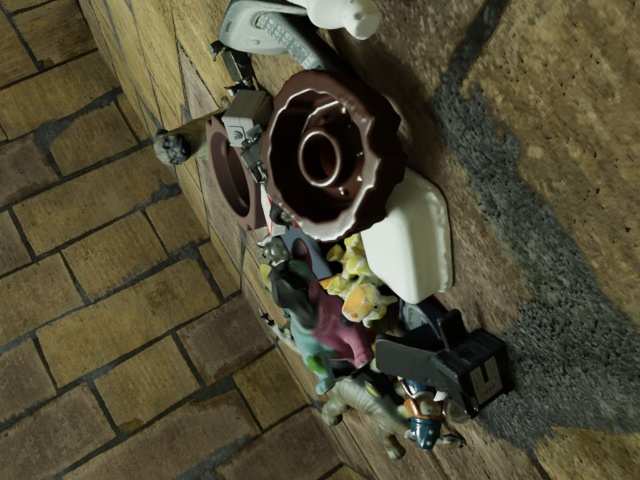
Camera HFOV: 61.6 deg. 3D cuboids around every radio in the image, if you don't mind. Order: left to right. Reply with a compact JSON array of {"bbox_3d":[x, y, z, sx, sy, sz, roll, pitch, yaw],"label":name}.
[{"bbox_3d":[-0.002,-0.003,0.935,0.131,0.073,0.229,61,163,0],"label":"radio"}]

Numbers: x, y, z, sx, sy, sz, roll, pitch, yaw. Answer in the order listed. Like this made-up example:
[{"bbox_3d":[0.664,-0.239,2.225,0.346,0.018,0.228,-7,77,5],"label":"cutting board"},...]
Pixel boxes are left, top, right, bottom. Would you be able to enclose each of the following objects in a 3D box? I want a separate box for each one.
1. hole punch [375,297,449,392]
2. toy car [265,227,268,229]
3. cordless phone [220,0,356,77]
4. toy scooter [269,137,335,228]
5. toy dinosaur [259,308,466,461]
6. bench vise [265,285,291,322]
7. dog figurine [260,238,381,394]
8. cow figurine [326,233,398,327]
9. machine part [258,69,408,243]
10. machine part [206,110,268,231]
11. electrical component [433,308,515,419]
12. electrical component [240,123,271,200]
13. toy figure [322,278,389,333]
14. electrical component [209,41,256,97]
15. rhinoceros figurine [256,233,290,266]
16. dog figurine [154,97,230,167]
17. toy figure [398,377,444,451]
[{"bbox_3d":[0.143,0.139,0.737,0.116,0.092,0.142,17,144,16],"label":"hole punch"},{"bbox_3d":[-0.141,-0.104,1.180,0.202,0.073,0.056,49,160,35],"label":"toy car"},{"bbox_3d":[-0.023,-0.220,0.631,0.184,0.089,0.147,44,167,-13],"label":"cordless phone"},{"bbox_3d":[0.013,-0.071,0.721,0.183,0.135,0.075,115,165,-50],"label":"toy scooter"},{"bbox_3d":[0.056,0.264,1.022,0.472,0.105,0.198,19,130,35],"label":"toy dinosaur"},{"bbox_3d":[-0.001,0.153,1.143,0.241,0.129,0.223,37,150,7],"label":"bench vise"},{"bbox_3d":[0.000,0.108,0.827,0.219,0.108,0.191,59,-164,12],"label":"dog figurine"},{"bbox_3d":[0.064,0.066,0.747,0.098,0.068,0.167,37,-155,-23],"label":"cow figurine"},{"bbox_3d":[0.010,-0.090,0.573,0.180,0.056,0.179,14,110,41],"label":"machine part"},{"bbox_3d":[-0.138,-0.136,1.035,0.201,0.087,0.201,49,150,35],"label":"machine part"},{"bbox_3d":[0.177,0.139,0.629,0.048,0.075,0.119,33,145,59],"label":"electrical component"},{"bbox_3d":[-0.065,-0.120,0.847,0.134,0.058,0.115,59,-160,-4],"label":"electrical component"},{"bbox_3d":[0.052,0.123,0.973,0.180,0.082,0.089,45,160,50],"label":"toy figure"},{"bbox_3d":[-0.151,-0.295,0.927,0.078,0.045,0.102,37,152,58],"label":"electrical component"},{"bbox_3d":[-0.082,0.005,1.127,0.073,0.112,0.190,65,172,-7],"label":"rhinoceros figurine"},{"bbox_3d":[-0.257,-0.197,1.165,0.121,0.190,0.172,49,162,35],"label":"dog figurine"},{"bbox_3d":[0.148,0.226,0.790,0.057,0.064,0.154,69,-167,-47],"label":"toy figure"}]
